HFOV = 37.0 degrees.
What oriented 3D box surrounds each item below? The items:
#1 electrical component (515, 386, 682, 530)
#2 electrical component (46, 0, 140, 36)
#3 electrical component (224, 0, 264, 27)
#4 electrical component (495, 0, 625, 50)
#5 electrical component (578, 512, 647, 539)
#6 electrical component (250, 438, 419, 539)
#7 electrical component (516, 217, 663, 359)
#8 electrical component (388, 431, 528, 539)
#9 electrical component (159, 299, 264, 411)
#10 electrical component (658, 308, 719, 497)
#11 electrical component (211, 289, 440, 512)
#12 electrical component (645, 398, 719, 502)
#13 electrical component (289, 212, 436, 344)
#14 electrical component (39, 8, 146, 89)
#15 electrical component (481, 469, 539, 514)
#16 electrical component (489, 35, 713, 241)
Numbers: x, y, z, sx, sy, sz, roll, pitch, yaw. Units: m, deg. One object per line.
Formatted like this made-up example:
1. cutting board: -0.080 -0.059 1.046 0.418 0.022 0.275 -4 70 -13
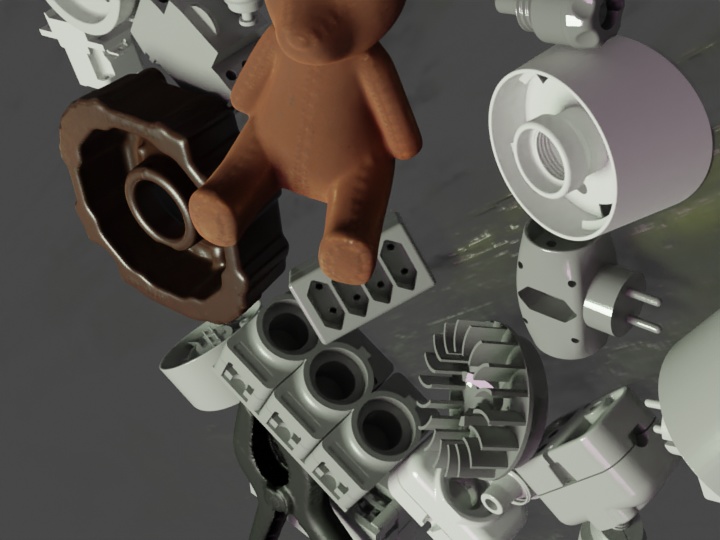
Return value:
1. electrical component: 0.148 0.119 0.662 0.059 0.054 0.095 49 148 2
2. electrical component: -0.171 -0.216 0.704 0.108 0.060 0.108 31 143 27
3. electrical component: -0.071 -0.182 0.636 0.040 0.040 0.078 28 141 32
4. electrical component: 0.091 -0.123 0.504 0.061 0.035 0.035 20 137 42
5. electrical component: 0.167 0.181 0.712 0.043 0.043 0.081 30 143 28
6. electrical component: -0.024 0.191 0.938 0.150 0.062 0.089 31 143 27
7. electrical component: 0.129 0.013 0.587 0.079 0.043 0.077 22 138 37
8. electrical component: 0.074 0.168 0.802 0.095 0.054 0.059 45 148 7
9. electrical component: -0.114 0.067 0.891 0.099 0.099 0.064 6 134 48
10. electrical component: 0.200 0.055 0.489 0.108 0.108 0.060 42 141 13
11. electrical component: -0.025 0.091 0.811 0.150 0.089 0.061 46 148 7
12. electrical component: 0.190 0.085 0.582 0.077 0.047 0.065 6 127 48
13. electrical component: 0.000 0.000 0.713 0.047 0.083 0.075 60 -175 -14
14. electrical component: -0.194 -0.169 0.799 0.081 0.042 0.063 21 141 39
15. electrical component: 0.106 0.137 0.724 0.048 0.062 0.048 31 143 27
16. electrical component: 0.113 -0.065 0.531 0.099 0.064 0.099 45 151 34
